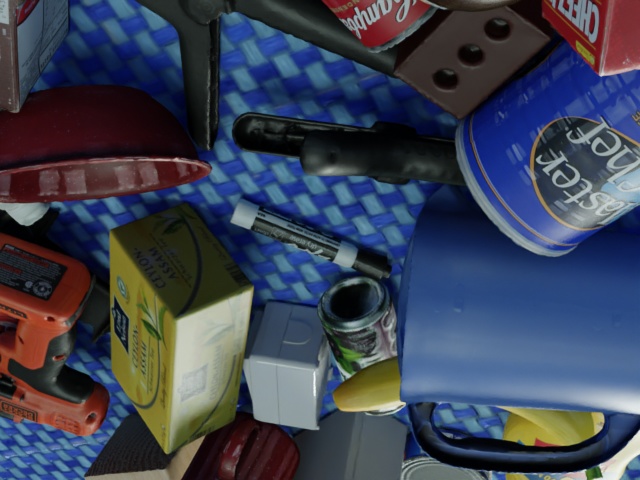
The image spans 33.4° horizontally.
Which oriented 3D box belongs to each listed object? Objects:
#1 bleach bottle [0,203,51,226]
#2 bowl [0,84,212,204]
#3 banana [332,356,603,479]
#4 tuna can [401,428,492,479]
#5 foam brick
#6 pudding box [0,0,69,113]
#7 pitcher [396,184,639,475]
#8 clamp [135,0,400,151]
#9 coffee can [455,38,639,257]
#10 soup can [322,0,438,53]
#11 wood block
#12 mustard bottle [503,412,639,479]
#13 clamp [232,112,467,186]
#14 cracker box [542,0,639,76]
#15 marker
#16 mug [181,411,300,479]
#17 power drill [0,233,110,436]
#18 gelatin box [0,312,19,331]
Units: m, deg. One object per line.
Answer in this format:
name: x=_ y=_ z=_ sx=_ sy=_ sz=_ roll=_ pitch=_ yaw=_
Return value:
bleach bottle: x=-0.282 y=-0.099 z=0.718 sx=0.103 sy=0.068 sz=0.250 roll=-17 pitch=129 yaw=31
bowl: x=-0.152 y=-0.062 z=0.686 sx=0.162 sy=0.055 sz=0.162 roll=-7 pitch=176 yaw=-1
banana: x=0.111 y=0.111 z=0.760 sx=0.198 sy=0.069 sz=0.037 roll=14 pitch=153 yaw=8
tuna can: x=0.105 y=0.199 z=0.919 sx=0.086 sy=0.033 sz=0.086 roll=8 pitch=135 yaw=8
foam brick: x=0.087 y=-0.117 z=0.597 sx=0.053 sy=0.051 sz=0.078 roll=32 pitch=134 yaw=-16
pudding box: x=-0.177 y=-0.145 z=0.620 sx=0.039 sy=0.090 sz=0.114 roll=15 pitch=136 yaw=-1
pitcher: x=0.170 y=0.062 z=0.692 sx=0.243 sy=0.145 sz=0.149 roll=6 pitch=137 yaw=7
clamp: x=-0.051 y=-0.145 z=0.620 sx=0.165 sy=0.036 sz=0.210 roll=-12 pitch=133 yaw=25
coffee can: x=0.159 y=-0.068 z=0.589 sx=0.102 sy=0.102 sz=0.141 roll=35 pitch=133 yaw=-19
soup can: x=0.017 y=-0.159 z=0.565 sx=0.069 sy=0.068 sz=0.102 roll=-29 pitch=120 yaw=36
wood block: x=-0.115 y=0.262 z=0.971 sx=0.091 sy=0.090 sz=0.206 roll=-12 pitch=115 yaw=26
mustard bottle: x=0.197 y=0.152 z=0.828 sx=0.096 sy=0.058 sz=0.192 roll=25 pitch=136 yaw=-5
clamp: x=0.041 y=-0.051 z=0.633 sx=0.171 sy=0.120 sz=0.039 roll=3 pitch=106 yaw=-16
cracker box: x=0.183 y=-0.188 z=0.433 sx=0.164 sy=0.072 sz=0.214 roll=-12 pitch=129 yaw=-10
marker: x=-0.005 y=0.001 z=0.765 sx=0.121 sy=0.020 sz=0.020 roll=22 pitch=136 yaw=-6
mug: x=-0.067 y=0.188 z=0.871 sx=0.093 sy=0.081 sz=0.117 roll=18 pitch=140 yaw=13
power drill: x=-0.251 y=0.072 z=0.835 sx=0.184 sy=0.057 sz=0.188 roll=18 pitch=140 yaw=0
gelatin box: x=-0.278 y=0.055 z=0.891 sx=0.089 sy=0.030 sz=0.073 roll=23 pitch=136 yaw=-6
